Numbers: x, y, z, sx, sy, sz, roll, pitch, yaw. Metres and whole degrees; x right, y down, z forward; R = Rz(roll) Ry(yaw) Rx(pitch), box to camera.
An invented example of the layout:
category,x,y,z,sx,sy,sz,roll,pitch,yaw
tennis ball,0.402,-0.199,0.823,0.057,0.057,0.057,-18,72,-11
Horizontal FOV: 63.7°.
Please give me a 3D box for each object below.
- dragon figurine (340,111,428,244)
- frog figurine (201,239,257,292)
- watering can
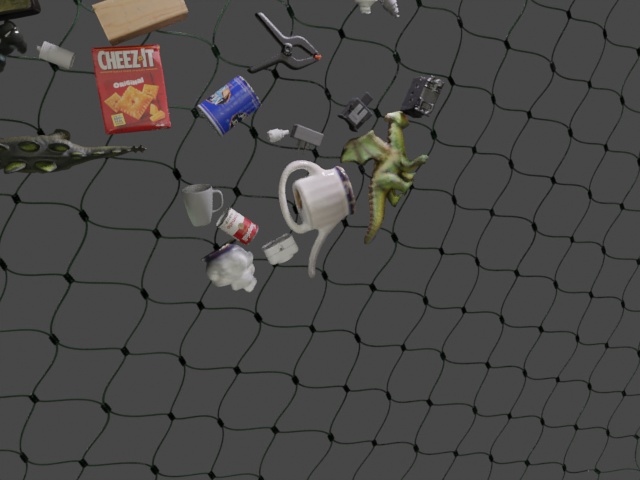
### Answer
category,x,y,z,sx,sy,sz,roll,pitch,yaw
dragon figurine,0.171,-0.215,1.576,0.242,0.122,0.411,34,87,-3
frog figurine,-0.246,0.089,1.471,0.139,0.121,0.159,-38,99,-28
watering can,0.005,-0.077,1.525,0.225,0.104,0.344,-20,105,-14
